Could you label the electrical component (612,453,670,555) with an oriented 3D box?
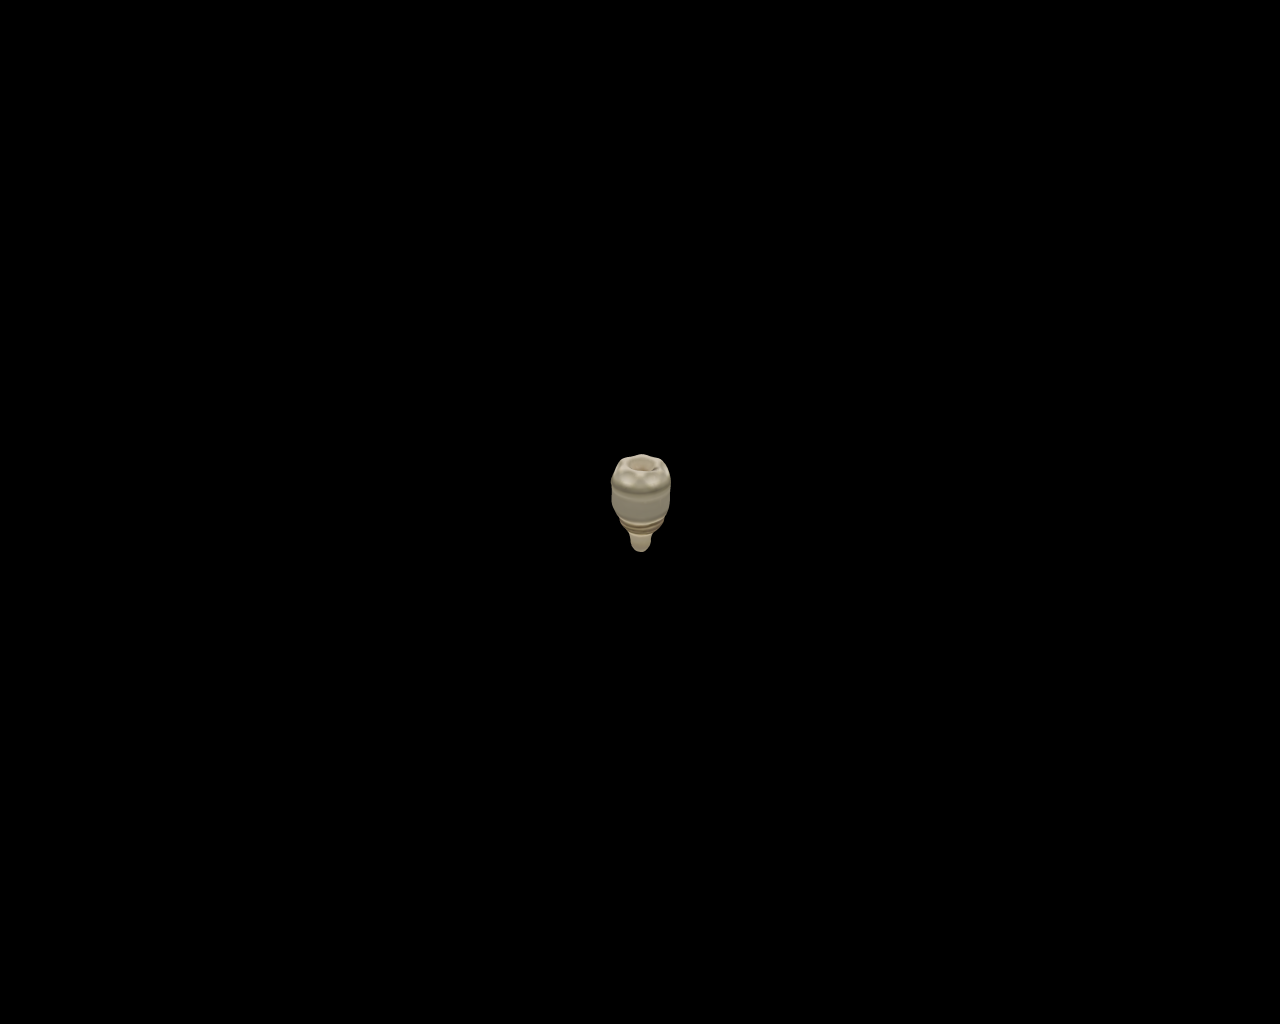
[{"bbox_3d":[0.001,-0.003,0.650,0.035,0.061,0.035,0,29,0],"label":"electrical component"}]
